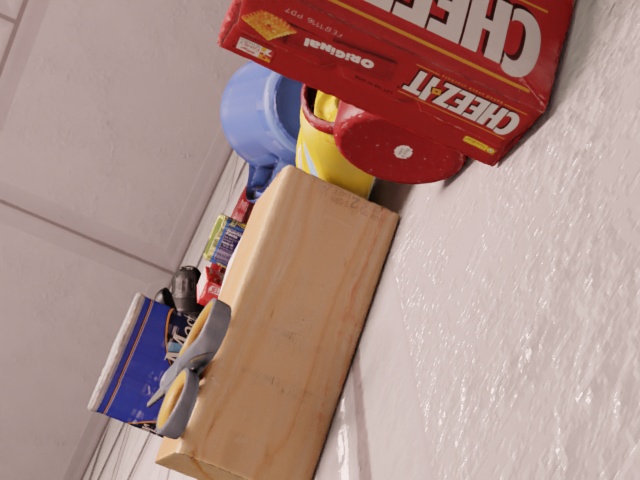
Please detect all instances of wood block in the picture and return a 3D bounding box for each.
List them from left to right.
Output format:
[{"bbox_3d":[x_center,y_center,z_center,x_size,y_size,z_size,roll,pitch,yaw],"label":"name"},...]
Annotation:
[{"bbox_3d":[-0.029,0.067,0.729,0.206,0.090,0.091,-70,11,-21],"label":"wood block"}]

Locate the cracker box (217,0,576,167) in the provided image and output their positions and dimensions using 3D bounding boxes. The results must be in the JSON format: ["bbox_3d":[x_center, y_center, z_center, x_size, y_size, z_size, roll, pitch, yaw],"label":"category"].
[{"bbox_3d":[0.060,-0.170,0.581,0.072,0.164,0.213,126,165,-61],"label":"cracker box"}]

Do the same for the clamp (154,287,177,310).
[{"bbox_3d":[-0.117,0.139,1.100,0.039,0.120,0.171,-36,-47,-66],"label":"clamp"}]

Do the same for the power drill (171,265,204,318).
[{"bbox_3d":[-0.148,0.124,1.227,0.188,0.057,0.184,-172,82,-81],"label":"power drill"}]

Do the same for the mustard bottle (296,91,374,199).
[{"bbox_3d":[0.013,-0.072,0.781,0.191,0.058,0.096,101,163,-80],"label":"mustard bottle"}]

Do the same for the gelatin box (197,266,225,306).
[{"bbox_3d":[-0.097,0.061,1.179,0.089,0.073,0.030,-130,63,-79],"label":"gelatin box"}]

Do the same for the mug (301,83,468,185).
[{"bbox_3d":[0.043,-0.088,0.646,0.093,0.117,0.081,62,-143,-58],"label":"mug"}]

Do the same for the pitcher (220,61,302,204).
[{"bbox_3d":[-0.025,-0.124,1.086,0.145,0.149,0.243,-26,9,-8],"label":"pitcher"}]

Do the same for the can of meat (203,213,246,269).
[{"bbox_3d":[-0.079,0.012,1.161,0.102,0.084,0.057,-162,94,-81],"label":"can of meat"}]

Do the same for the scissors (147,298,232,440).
[{"bbox_3d":[-0.100,0.106,0.699,0.202,0.016,0.096,126,164,-51],"label":"scissors"}]

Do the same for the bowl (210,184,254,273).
[{"bbox_3d":[-0.089,0.002,1.330,0.162,0.055,0.162,-157,91,-81],"label":"bowl"}]

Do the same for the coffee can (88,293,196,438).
[{"bbox_3d":[-0.105,0.117,0.877,0.103,0.140,0.103,-157,91,-81],"label":"coffee can"}]
